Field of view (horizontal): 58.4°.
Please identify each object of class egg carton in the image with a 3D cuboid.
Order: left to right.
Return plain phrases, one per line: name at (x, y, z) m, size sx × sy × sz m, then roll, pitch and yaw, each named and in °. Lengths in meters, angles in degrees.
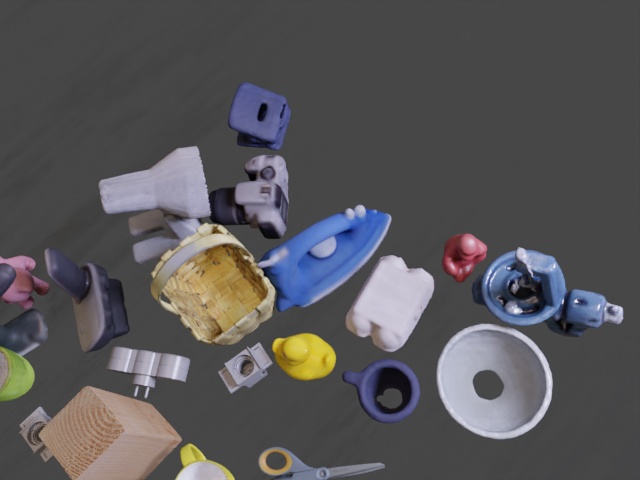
egg carton at (0.116, 0.103, 0.938) m, size 0.107 × 0.069 × 0.150 m, roll 26°, pitch 74°, yaw 17°

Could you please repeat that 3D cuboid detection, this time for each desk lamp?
desk lamp at (-0.267, -0.058, 0.983) m, size 0.203 × 0.214 × 0.118 m, roll -18°, pitch 66°, yaw 1°

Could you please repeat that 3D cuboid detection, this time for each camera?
camera at (-0.130, -0.081, 1.033) m, size 0.136 × 0.101 × 0.143 m, roll -2°, pitch 68°, yaw 8°

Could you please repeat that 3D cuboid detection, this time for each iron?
iron at (0.009, 0.003, 0.956) m, size 0.258 × 0.141 × 0.118 m, roll -34°, pitch 67°, yaw -6°

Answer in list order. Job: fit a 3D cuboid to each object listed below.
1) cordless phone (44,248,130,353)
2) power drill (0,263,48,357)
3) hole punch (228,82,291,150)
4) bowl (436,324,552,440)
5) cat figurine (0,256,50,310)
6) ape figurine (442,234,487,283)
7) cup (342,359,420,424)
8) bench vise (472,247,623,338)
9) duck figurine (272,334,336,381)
cordless phone at (-0.405, 0.099, 0.955) m, size 0.094 × 0.185 × 0.147 m, roll -24°, pitch 66°, yaw -1°
power drill at (-0.556, 0.135, 0.951) m, size 0.230 × 0.209 × 0.075 m, roll -33°, pitch 67°, yaw -5°
hole punch at (-0.114, -0.239, 1.100) m, size 0.101 × 0.091 × 0.109 m, roll 8°, pitch 70°, yaw 12°
bowl at (0.258, 0.216, 0.868) m, size 0.167 × 0.075 × 0.167 m, roll -3°, pitch 68°, yaw 7°
cat figurine at (-0.550, 0.070, 1.026) m, size 0.067 × 0.118 × 0.127 m, roll -42°, pitch 68°, yaw -9°
ape figurine at (0.237, 0.019, 0.942) m, size 0.077 × 0.092 × 0.076 m, roll -13°, pitch 67°, yaw 3°
cup at (0.093, 0.232, 0.876) m, size 0.117 × 0.095 × 0.092 m, roll 15°, pitch 71°, yaw 14°
bench vise at (0.337, 0.063, 0.839) m, size 0.207 × 0.220 × 0.121 m, roll -1°, pitch 68°, yaw 8°
duck figurine at (-0.029, 0.182, 0.919) m, size 0.104 × 0.086 × 0.077 m, roll 12°, pitch 70°, yaw 13°
